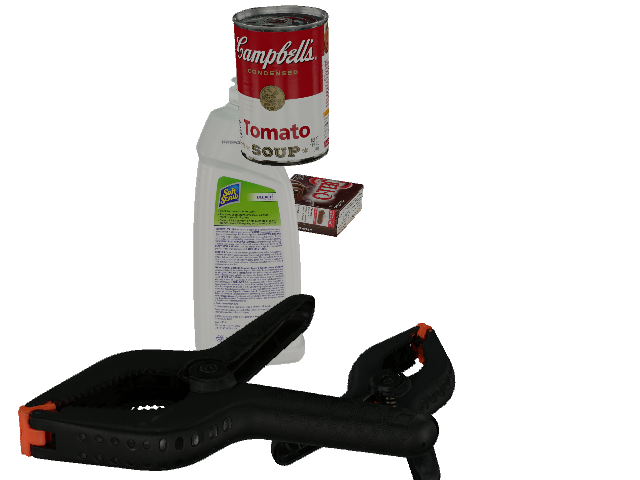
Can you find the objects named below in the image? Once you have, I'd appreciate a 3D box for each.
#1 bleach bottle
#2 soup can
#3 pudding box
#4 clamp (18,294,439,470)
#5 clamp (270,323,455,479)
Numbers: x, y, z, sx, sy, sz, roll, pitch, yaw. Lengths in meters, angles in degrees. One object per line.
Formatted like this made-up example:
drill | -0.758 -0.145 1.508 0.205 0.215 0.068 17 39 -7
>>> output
bleach bottle | -0.059 -0.016 0.925 0.102 0.251 0.068 -2 22 -14
soup can | -0.028 -0.112 0.772 0.068 0.102 0.068 -1 25 0
pudding box | -0.005 -0.044 1.281 0.090 0.039 0.113 9 23 15
clamp | -0.061 0.081 0.593 0.209 0.036 0.165 -5 24 -18
clamp | 0.057 0.119 0.765 0.120 0.039 0.171 18 40 28
